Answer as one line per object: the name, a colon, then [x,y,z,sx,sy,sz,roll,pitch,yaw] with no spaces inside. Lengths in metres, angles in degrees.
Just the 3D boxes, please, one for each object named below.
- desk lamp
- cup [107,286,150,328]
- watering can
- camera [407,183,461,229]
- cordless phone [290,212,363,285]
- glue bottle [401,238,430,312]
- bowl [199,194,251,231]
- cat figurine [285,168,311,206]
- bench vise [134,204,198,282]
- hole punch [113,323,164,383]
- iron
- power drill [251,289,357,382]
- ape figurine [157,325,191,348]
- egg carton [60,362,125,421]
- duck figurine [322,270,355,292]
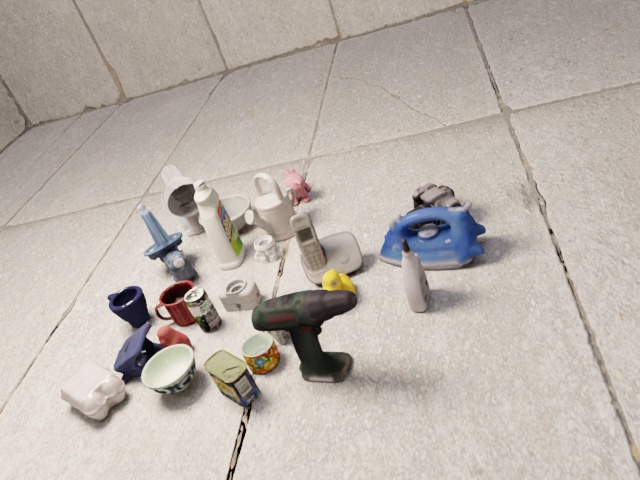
desk lamp: [-0.413,-0.120,1.762,0.118,0.214,0.202,-29,34,-13]
cup: [-0.492,0.179,1.479,0.117,0.095,0.092,3,39,32]
watering can: [-0.133,-0.096,1.593,0.100,0.194,0.173,-3,37,25]
camera: [0.266,-0.077,1.433,0.137,0.101,0.142,-28,34,-12]
cordless phone: [0.013,0.005,1.374,0.147,0.185,0.094,-22,33,-2]
glue bottle: [0.194,0.066,1.197,0.037,0.173,0.078,-4,36,24]
bowl: [-0.277,-0.065,1.736,0.167,0.075,0.167,-14,33,10]
cat figurine: [-0.074,-0.173,1.743,0.067,0.118,0.127,-17,33,6]
bench vise: [-0.419,0.004,1.579,0.206,0.220,0.122,13,45,40]
hole punch: [-0.429,0.260,1.329,0.101,0.091,0.108,-14,33,11]
iron: [0.244,-0.017,1.321,0.257,0.142,0.119,-6,36,22]
power drill: [-0.012,0.180,1.110,0.229,0.209,0.076,-4,36,24]
ape figurine: [-0.345,0.233,1.321,0.076,0.092,0.077,-22,33,-2]
egg carton: [-0.505,0.336,1.280,0.149,0.069,0.107,10,44,38]
duck figurine: [0.035,0.106,1.306,0.077,0.086,0.105,-1,37,27]
